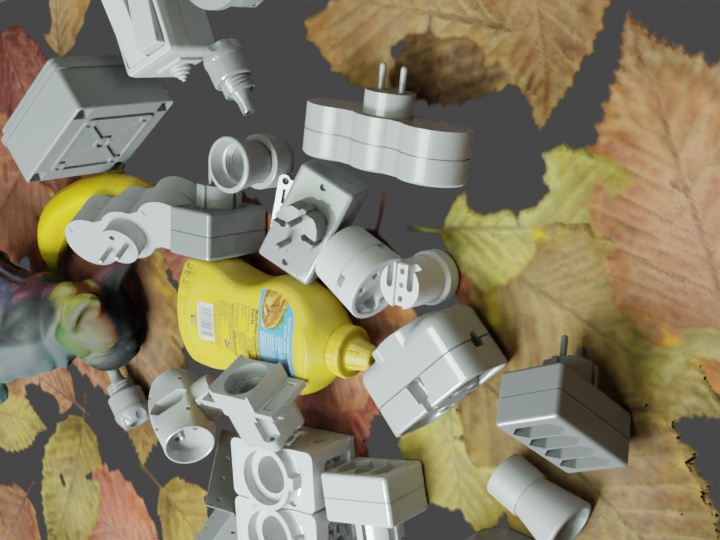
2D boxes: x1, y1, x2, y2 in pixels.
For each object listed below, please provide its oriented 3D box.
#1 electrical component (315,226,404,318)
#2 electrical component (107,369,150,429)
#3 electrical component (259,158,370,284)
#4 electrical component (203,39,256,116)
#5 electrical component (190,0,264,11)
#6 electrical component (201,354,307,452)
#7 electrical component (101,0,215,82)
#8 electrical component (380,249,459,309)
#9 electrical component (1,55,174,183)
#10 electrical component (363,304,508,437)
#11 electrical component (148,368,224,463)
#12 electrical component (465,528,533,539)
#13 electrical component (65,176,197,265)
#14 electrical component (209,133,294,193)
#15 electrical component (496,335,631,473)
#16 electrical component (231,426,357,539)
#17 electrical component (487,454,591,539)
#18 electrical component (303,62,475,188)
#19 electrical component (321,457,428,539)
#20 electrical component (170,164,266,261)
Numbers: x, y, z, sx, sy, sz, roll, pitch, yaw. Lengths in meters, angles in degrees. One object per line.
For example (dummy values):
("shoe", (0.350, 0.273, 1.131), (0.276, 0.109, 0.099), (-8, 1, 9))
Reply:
("electrical component", (0.000, 0.000, 0.801), (0.047, 0.055, 0.055), (43, 123, 30))
("electrical component", (-0.224, 0.119, 1.024), (0.035, 0.035, 0.061), (-42, 69, 37))
("electrical component", (-0.042, -0.033, 0.804), (0.047, 0.076, 0.083), (34, 115, 11))
("electrical component", (-0.102, -0.154, 0.868), (0.035, 0.035, 0.061), (-32, 80, 39))
("electrical component", (-0.102, -0.243, 0.840), (0.080, 0.051, 0.080), (9, 104, 38))
("electrical component", (-0.078, 0.105, 0.840), (0.081, 0.042, 0.063), (6, 132, 42))
("electrical component", (-0.168, -0.202, 0.896), (0.062, 0.061, 0.096), (-21, 85, 40))
("electrical component", (0.042, 0.008, 0.772), (0.040, 0.046, 0.040), (9, 104, 38))
("electrical component", (-0.237, -0.133, 0.937), (0.109, 0.109, 0.056), (-41, 75, 37))
("electrical component", (0.050, 0.069, 0.772), (0.095, 0.054, 0.059), (-45, 70, 36))
("electrical component", (-0.141, 0.117, 0.941), (0.079, 0.043, 0.077), (-33, 40, 5))
("electrical component", (0.093, 0.246, 0.767), (0.108, 0.060, 0.108), (9, 104, 38))
("electrical component", (-0.201, -0.031, 0.931), (0.138, 0.073, 0.052), (-10, 126, 31))
("electrical component", (-0.086, -0.085, 0.854), (0.045, 0.055, 0.045), (9, 104, 39))
("electrical component", (0.135, 0.080, 0.697), (0.047, 0.083, 0.075), (-17, 50, 41))
("electrical component", (-0.054, 0.209, 0.882), (0.089, 0.062, 0.150), (4, 101, 39))
("electrical component", (0.120, 0.158, 0.741), (0.065, 0.044, 0.044), (38, 121, 34))
("electrical component", (0.020, -0.109, 0.763), (0.138, 0.052, 0.073), (19, 110, 36))
("electrical component", (0.014, 0.189, 0.831), (0.066, 0.047, 0.076), (-5, 96, 40))
("electrical component", (-0.115, -0.052, 0.879), (0.047, 0.066, 0.076), (13, 106, 38))
